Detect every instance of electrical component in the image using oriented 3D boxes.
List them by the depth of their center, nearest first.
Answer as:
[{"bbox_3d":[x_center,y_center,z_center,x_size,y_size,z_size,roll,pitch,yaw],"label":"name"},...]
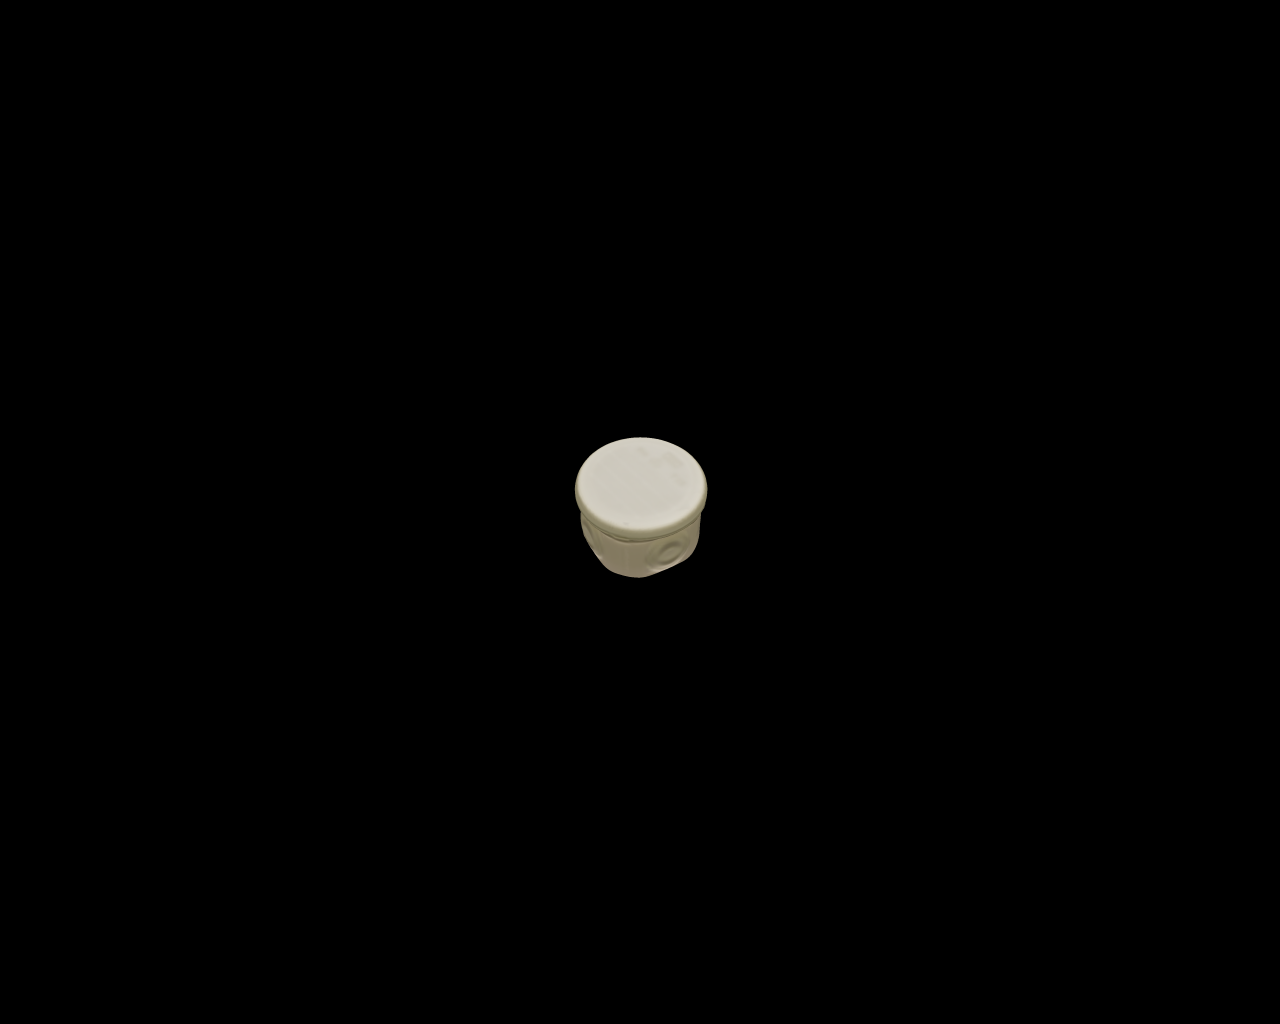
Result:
[{"bbox_3d":[0.001,-0.003,0.650,0.080,0.080,0.050,0,-41,0],"label":"electrical component"}]
